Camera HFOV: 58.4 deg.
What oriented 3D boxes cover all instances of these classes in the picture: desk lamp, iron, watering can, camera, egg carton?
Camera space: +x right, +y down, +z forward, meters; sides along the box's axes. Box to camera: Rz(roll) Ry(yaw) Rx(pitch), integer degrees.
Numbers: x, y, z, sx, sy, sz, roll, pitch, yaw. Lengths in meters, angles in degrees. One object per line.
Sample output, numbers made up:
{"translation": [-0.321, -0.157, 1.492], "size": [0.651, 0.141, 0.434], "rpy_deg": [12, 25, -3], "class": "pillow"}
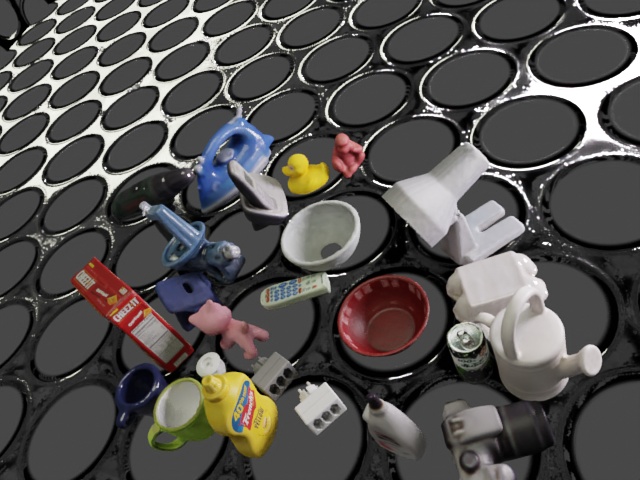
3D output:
{"translation": [0.227, -0.054, 0.985], "size": [0.203, 0.214, 0.117], "rpy_deg": [-33, 44, -4], "class": "desk lamp"}
{"translation": [-0.235, -0.199, 1.402], "size": [0.118, 0.142, 0.259], "rpy_deg": [18, 61, 37], "class": "iron"}
{"translation": [0.295, 0.138, 0.793], "size": [0.172, 0.195, 0.101], "rpy_deg": [0, 52, 27], "class": "watering can"}
{"translation": [0.241, 0.273, 0.766], "size": [0.136, 0.101, 0.143], "rpy_deg": [-19, 45, 11], "class": "camera"}
{"translation": [0.286, 0.082, 0.937], "size": [0.150, 0.070, 0.107], "rpy_deg": [-20, 45, 10], "class": "egg carton"}

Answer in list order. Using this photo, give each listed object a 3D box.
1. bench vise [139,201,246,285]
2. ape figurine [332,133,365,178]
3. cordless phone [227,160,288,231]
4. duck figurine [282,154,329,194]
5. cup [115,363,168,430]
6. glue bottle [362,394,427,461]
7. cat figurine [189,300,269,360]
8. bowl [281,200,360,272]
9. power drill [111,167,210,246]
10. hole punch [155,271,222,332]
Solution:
{"translation": [-0.262, -0.008, 1.188], "size": [0.207, 0.220, 0.121], "rpy_deg": [-9, 48, 20], "class": "bench vise"}
{"translation": [0.057, -0.199, 1.289], "size": [0.077, 0.092, 0.076], "rpy_deg": [-19, 45, 11], "class": "ape figurine"}
{"translation": [-0.148, -0.125, 1.260], "size": [0.094, 0.186, 0.147], "rpy_deg": [-25, 44, 5], "class": "cordless phone"}
{"translation": [-0.036, -0.160, 1.306], "size": [0.104, 0.086, 0.077], "rpy_deg": [-18, 45, 12], "class": "duck figurine"}
{"translation": [-0.311, 0.295, 1.032], "size": [0.091, 0.095, 0.118], "rpy_deg": [2, 52, 28], "class": "cup"}
{"translation": [0.094, 0.256, 0.804], "size": [0.077, 0.174, 0.037], "rpy_deg": [7, 55, 32], "class": "glue bottle"}
{"translation": [-0.176, 0.158, 1.070], "size": [0.127, 0.118, 0.067], "rpy_deg": [9, 56, 33], "class": "cat figurine"}
{"translation": [0.010, 0.004, 1.143], "size": [0.167, 0.075, 0.167], "rpy_deg": [-14, 46, 15], "class": "bowl"}
{"translation": [-0.338, -0.064, 1.285], "size": [0.229, 0.209, 0.075], "rpy_deg": [-12, 47, 17], "class": "power drill"}
{"translation": [-0.272, 0.112, 1.178], "size": [0.101, 0.091, 0.108], "rpy_deg": [-38, 45, -9], "class": "hole punch"}
